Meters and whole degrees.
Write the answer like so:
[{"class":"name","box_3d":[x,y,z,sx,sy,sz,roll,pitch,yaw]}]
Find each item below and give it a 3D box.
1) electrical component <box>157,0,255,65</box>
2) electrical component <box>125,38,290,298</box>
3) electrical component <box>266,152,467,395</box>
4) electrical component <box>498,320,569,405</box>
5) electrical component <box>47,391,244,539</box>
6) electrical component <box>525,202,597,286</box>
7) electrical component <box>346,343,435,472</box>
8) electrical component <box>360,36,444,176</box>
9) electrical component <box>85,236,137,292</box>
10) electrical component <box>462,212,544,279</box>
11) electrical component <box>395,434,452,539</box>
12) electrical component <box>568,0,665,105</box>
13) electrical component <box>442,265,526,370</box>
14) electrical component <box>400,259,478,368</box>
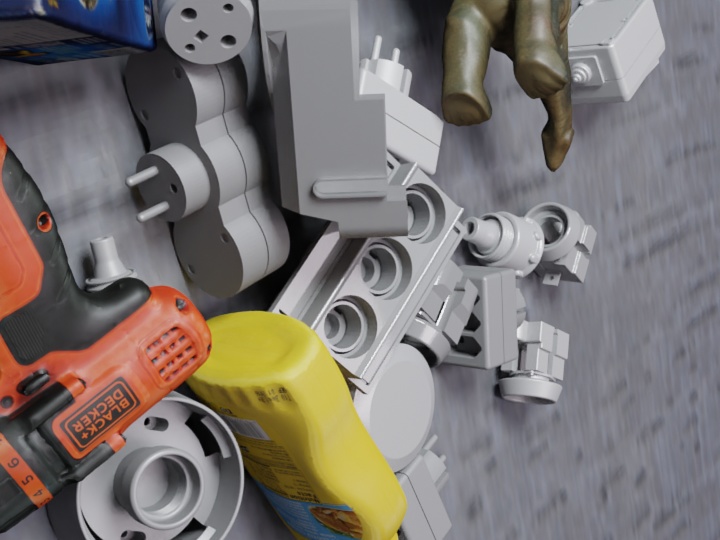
[{"class":"electrical component","box_3d":[-0.075,-0.131,0.515,0.045,0.045,0.055,40,25,-43]},{"class":"electrical component","box_3d":[-0.089,-0.048,0.551,0.074,0.052,0.138,-33,118,-42]},{"class":"electrical component","box_3d":[0.000,0.000,0.635,0.079,0.063,0.121,42,68,-25]},{"class":"electrical component","box_3d":[0.131,0.072,0.821,0.066,0.048,0.055,24,68,-48]},{"class":"electrical component","box_3d":[-0.110,0.108,0.551,0.099,0.064,0.099,0,89,-35]},{"class":"electrical component","box_3d":[0.153,-0.022,0.838,0.055,0.048,0.066,39,65,-52]},{"class":"electrical component","box_3d":[0.006,0.084,0.674,0.080,0.051,0.080,-6,98,-49]},{"class":"electrical component","box_3d":[0.011,-0.106,0.665,0.083,0.047,0.075,24,72,-47]},{"class":"electrical component","box_3d":[-0.121,0.014,0.535,0.035,0.035,0.061,-25,109,-45]},{"class":"electrical component","box_3d":[0.099,-0.022,0.777,0.062,0.048,0.048,19,79,-41]},{"class":"electrical component","box_3d":[0.033,0.142,0.713,0.076,0.047,0.065,-45,125,-36]},{"class":"electrical component","box_3d":[0.194,-0.169,0.858,0.096,0.062,0.061,-51,128,-33]},{"class":"electrical component","box_3d":[0.093,0.030,0.771,0.077,0.047,0.065,-13,103,-48]},{"class":"electrical component","box_3d":[0.038,0.027,0.700,0.078,0.058,0.057,46,58,-39]}]
